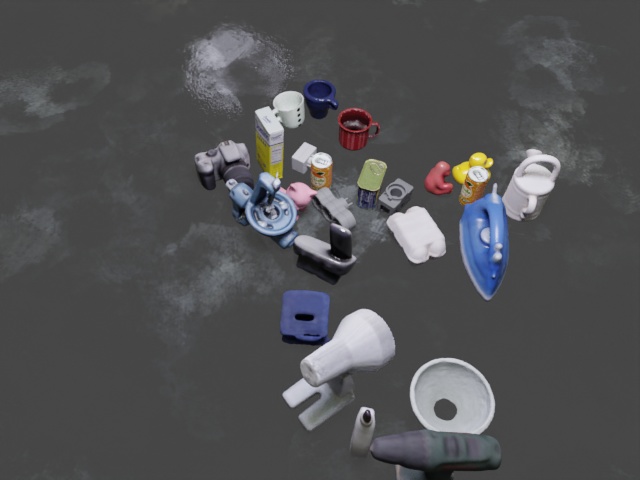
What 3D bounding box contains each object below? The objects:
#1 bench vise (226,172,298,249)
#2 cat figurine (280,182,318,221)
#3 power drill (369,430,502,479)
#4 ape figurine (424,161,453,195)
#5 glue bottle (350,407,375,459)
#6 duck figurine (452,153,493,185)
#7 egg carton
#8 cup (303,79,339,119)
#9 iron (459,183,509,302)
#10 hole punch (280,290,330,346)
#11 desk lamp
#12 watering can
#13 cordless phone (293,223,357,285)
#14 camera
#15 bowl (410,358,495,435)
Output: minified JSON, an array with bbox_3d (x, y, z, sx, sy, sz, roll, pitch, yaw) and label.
[{"bbox_3d":[-0.146,-0.087,1.329,0.207,0.220,0.121,19,57,11],"label":"bench vise"},{"bbox_3d":[-0.071,-0.111,1.411,0.127,0.118,0.067,27,59,16],"label":"cat figurine"},{"bbox_3d":[0.193,0.393,1.017,0.229,0.208,0.075,-2,55,-3],"label":"power drill"},{"bbox_3d":[0.311,-0.164,1.478,0.076,0.092,0.078,-1,55,-3],"label":"ape figurine"},{"bbox_3d":[0.082,0.348,1.065,0.037,0.173,0.078,10,55,5],"label":"glue bottle"},{"bbox_3d":[0.404,-0.193,1.505,0.104,0.086,0.077,-3,55,-4],"label":"duck figurine"},{"bbox_3d":[0.233,-0.010,1.382,0.107,0.069,0.150,-20,58,-15],"label":"egg carton"},{"bbox_3d":[0.008,-0.383,1.616,0.092,0.095,0.117,-39,65,-25],"label":"cup"},{"bbox_3d":[0.401,-0.001,1.338,0.118,0.141,0.258,4,55,1],"label":"iron"},{"bbox_3d":[-0.030,0.169,1.235,0.108,0.091,0.101,3,55,0],"label":"hole punch"},{"bbox_3d":[0.035,0.250,1.107,0.203,0.213,0.117,-32,62,-22],"label":"desk lamp"},{"bbox_3d":[0.521,-0.147,1.412,0.101,0.194,0.172,-7,56,-7],"label":"watering can"},{"bbox_3d":[0.012,0.005,1.293,0.147,0.185,0.094,22,57,13],"label":"cordless phone"},{"bbox_3d":[-0.235,-0.177,1.460,0.143,0.101,0.136,-20,58,-15],"label":"camera"},{"bbox_3d":[0.257,0.327,1.146,0.167,0.075,0.167,1,55,-1],"label":"bowl"}]
